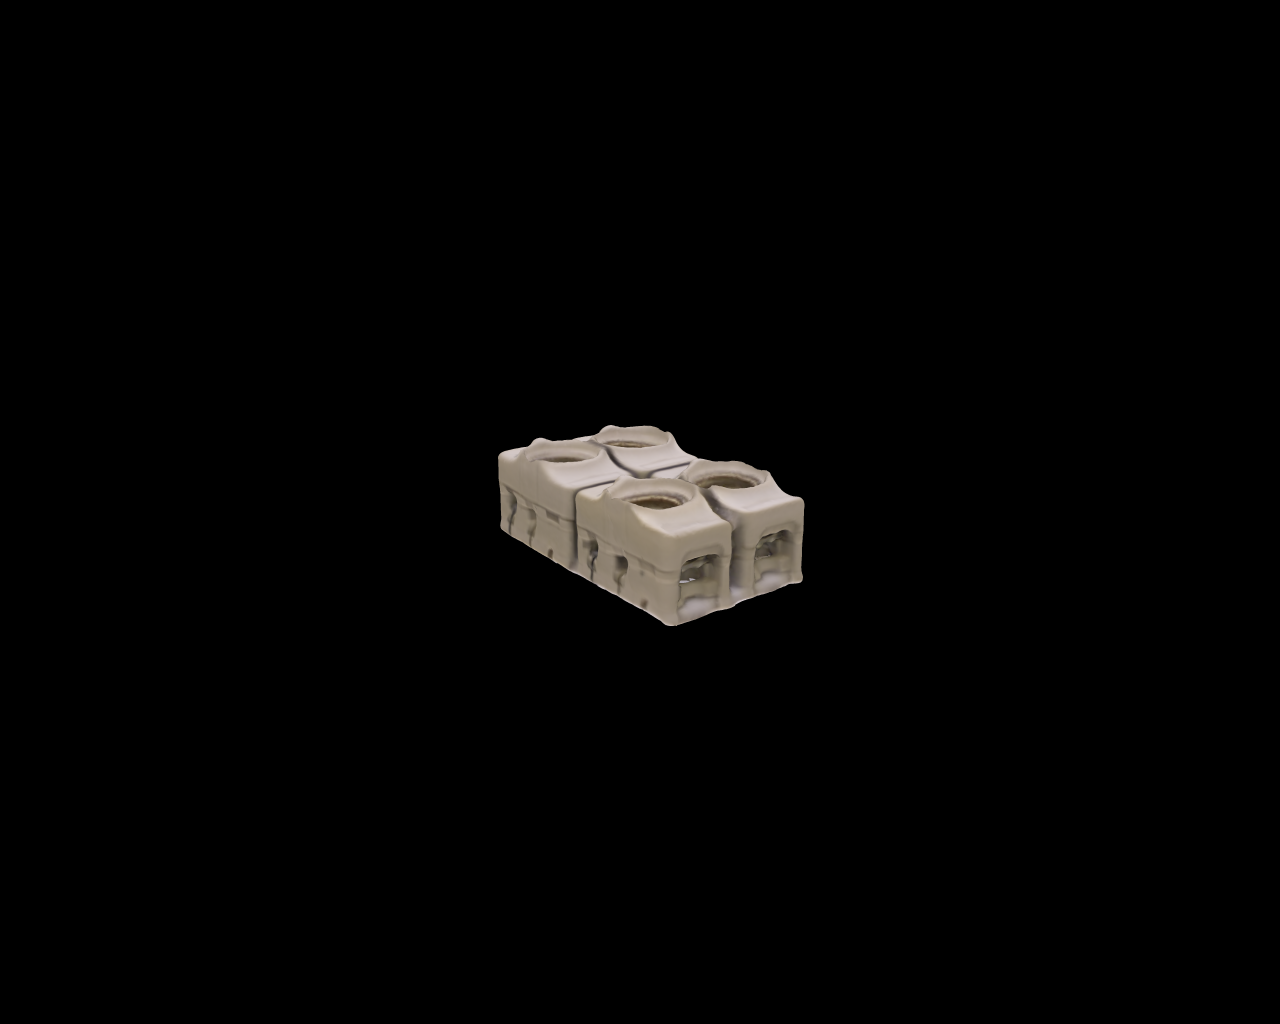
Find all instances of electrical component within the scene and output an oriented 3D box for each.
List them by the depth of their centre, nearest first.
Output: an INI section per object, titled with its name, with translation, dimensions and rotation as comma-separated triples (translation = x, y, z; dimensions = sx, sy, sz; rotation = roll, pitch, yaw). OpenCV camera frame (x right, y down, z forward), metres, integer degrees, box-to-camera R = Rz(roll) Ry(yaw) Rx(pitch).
[electrical component]
translation = 0.001, -0.003, 0.650
dimensions = 0.105, 0.060, 0.186
rotation = -14, 24, -33
